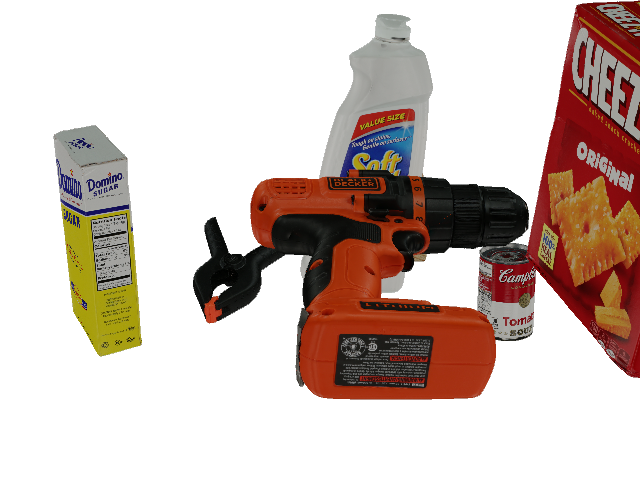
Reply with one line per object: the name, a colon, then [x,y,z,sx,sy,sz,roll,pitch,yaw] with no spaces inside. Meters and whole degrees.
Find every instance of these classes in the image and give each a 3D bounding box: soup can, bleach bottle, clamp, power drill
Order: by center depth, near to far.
power drill: [0.051,0.018,0.644,0.184,0.057,0.187,-1,29,-4]
bleach bottle: [0.043,-0.079,0.972,0.102,0.251,0.068,5,22,-1]
clamp: [-0.091,0.032,1.257,0.120,0.039,0.171,-2,41,10]
soup can: [0.223,0.061,1.280,0.068,0.102,0.068,-1,19,0]

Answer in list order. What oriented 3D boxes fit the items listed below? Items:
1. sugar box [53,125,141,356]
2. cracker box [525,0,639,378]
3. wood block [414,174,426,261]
sugar box: [-0.191,0.000,0.912,0.048,0.176,0.093,-15,28,-23]
cracker box: [0.221,-0.037,0.742,0.072,0.214,0.164,-6,33,-16]
wood block: [0.093,-0.058,1.465,0.091,0.090,0.206,0,27,-2]
